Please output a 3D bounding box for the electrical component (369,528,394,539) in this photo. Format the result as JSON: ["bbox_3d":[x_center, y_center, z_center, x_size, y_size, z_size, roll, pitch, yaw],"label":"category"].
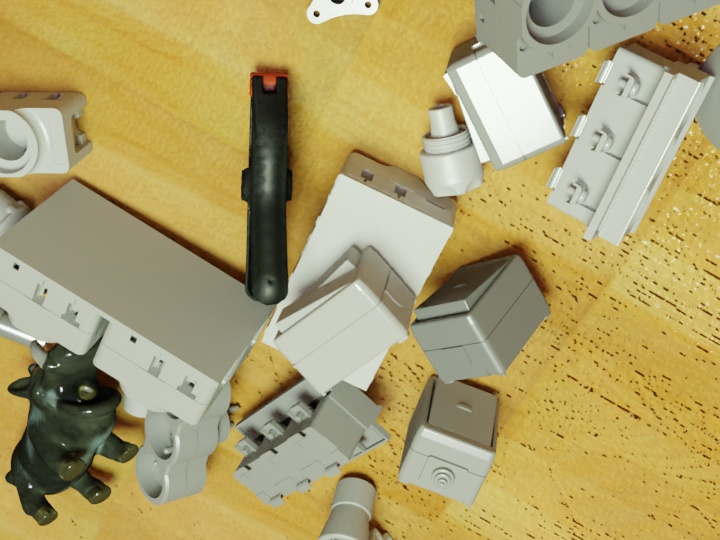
[{"bbox_3d":[0.009,0.267,0.924,0.057,0.058,0.078,-30,107,17],"label":"electrical component"}]

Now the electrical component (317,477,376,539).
[{"bbox_3d":[-0.009,0.206,0.895,0.044,0.065,0.044,7,133,8],"label":"electrical component"}]

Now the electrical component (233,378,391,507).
[{"bbox_3d":[-0.045,0.137,0.849,0.079,0.063,0.121,43,135,-10],"label":"electrical component"}]

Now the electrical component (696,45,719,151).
[{"bbox_3d":[0.283,-0.111,0.722,0.099,0.064,0.099,-2,118,-4],"label":"electrical component"}]

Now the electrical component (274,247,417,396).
[{"bbox_3d":[-0.017,0.036,0.752,0.096,0.061,0.061,-36,104,21],"label":"electrical component"}]

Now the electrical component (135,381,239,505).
[{"bbox_3d":[-0.132,0.128,0.884,0.052,0.074,0.138,43,127,35],"label":"electrical component"}]

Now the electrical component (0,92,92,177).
[{"bbox_3d":[-0.255,-0.102,0.802,0.089,0.055,0.050,2,114,8],"label":"electrical component"}]

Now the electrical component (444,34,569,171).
[{"bbox_3d":[0.095,-0.124,0.733,0.061,0.061,0.096,-23,108,18],"label":"electrical component"}]

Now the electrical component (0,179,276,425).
[{"bbox_3d":[-0.173,0.025,0.806,0.186,0.105,0.060,32,126,1],"label":"electrical component"}]

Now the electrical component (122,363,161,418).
[{"bbox_3d":[-0.175,0.088,0.883,0.044,0.044,0.065,15,120,2],"label":"electrical component"}]

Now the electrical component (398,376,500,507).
[{"bbox_3d":[0.071,0.132,0.832,0.062,0.096,0.061,21,116,0],"label":"electrical component"}]

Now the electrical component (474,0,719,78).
[{"bbox_3d":[0.148,-0.186,0.649,0.150,0.061,0.089,-22,134,-12],"label":"electrical component"}]

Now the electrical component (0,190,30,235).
[{"bbox_3d":[-0.294,-0.046,0.840,0.062,0.048,0.048,39,114,-2],"label":"electrical component"}]

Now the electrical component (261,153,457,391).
[{"bbox_3d":[0.000,0.000,0.804,0.089,0.061,0.150,26,115,-3],"label":"electrical component"}]

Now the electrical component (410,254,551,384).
[{"bbox_3d":[0.090,0.029,0.789,0.062,0.096,0.061,-14,114,46],"label":"electrical component"}]

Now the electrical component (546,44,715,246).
[{"bbox_3d":[0.181,-0.087,0.734,0.063,0.079,0.121,31,117,19],"label":"electrical component"}]

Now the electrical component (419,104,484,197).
[{"bbox_3d":[0.063,-0.086,0.766,0.043,0.043,0.062,-9,111,13],"label":"electrical component"}]
